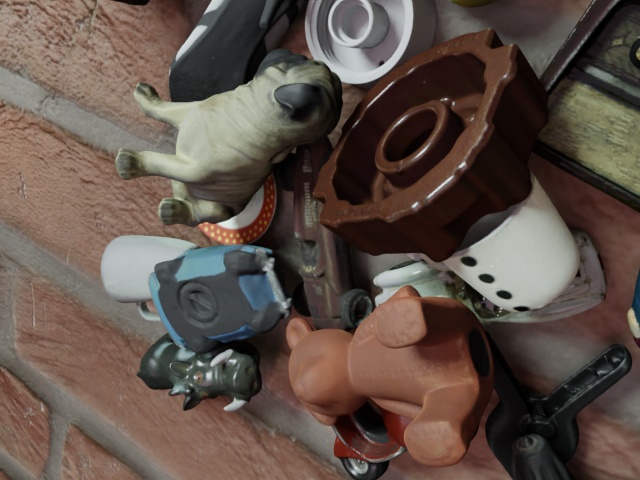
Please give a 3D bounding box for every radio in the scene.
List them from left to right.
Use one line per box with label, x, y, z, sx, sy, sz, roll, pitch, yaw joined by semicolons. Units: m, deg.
radio;0.264;-0.073;0.358;0.230;0.073;0.131;35;118;17

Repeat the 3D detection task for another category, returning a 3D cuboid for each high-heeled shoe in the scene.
high-heeled shoe;-0.075;-0.210;0.526;0.086;0.145;0.249;28;153;-26

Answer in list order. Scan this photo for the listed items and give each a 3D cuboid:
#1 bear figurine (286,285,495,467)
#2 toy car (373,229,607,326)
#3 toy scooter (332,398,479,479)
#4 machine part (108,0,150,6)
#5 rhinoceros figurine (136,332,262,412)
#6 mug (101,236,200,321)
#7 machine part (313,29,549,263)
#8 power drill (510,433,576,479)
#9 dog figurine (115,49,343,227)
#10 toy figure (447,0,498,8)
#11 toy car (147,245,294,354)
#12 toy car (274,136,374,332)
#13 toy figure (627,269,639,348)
bear figurine;0.034;0.107;0.442;0.196;0.132;0.120;-16;86;32
toy car;0.138;0.042;0.472;0.202;0.056;0.073;-17;96;31
toy scooter;0.060;0.164;0.543;0.184;0.075;0.135;-40;82;36
machine part;-0.241;-0.325;0.494;0.087;0.201;0.201;-43;82;29
rhinoceros figurine;-0.139;0.145;0.626;0.190;0.112;0.073;-5;100;38
mug;-0.193;0.046;0.646;0.107;0.081;0.109;-5;98;21
machine part;0.075;-0.066;0.389;0.179;0.179;0.056;-32;126;32
power drill;0.164;0.282;0.503;0.207;0.086;0.232;-28;103;29
dog figurine;-0.058;-0.079;0.493;0.191;0.172;0.121;-5;73;17
toy figure;0.096;-0.259;0.390;0.082;0.089;0.180;-14;100;39
toy car;-0.095;0.048;0.576;0.162;0.103;0.109;-18;103;27
toy car;-0.001;-0.002;0.528;0.089;0.053;0.202;9;112;52
toy figure;0.275;0.089;0.410;0.064;0.058;0.154;2;108;52
